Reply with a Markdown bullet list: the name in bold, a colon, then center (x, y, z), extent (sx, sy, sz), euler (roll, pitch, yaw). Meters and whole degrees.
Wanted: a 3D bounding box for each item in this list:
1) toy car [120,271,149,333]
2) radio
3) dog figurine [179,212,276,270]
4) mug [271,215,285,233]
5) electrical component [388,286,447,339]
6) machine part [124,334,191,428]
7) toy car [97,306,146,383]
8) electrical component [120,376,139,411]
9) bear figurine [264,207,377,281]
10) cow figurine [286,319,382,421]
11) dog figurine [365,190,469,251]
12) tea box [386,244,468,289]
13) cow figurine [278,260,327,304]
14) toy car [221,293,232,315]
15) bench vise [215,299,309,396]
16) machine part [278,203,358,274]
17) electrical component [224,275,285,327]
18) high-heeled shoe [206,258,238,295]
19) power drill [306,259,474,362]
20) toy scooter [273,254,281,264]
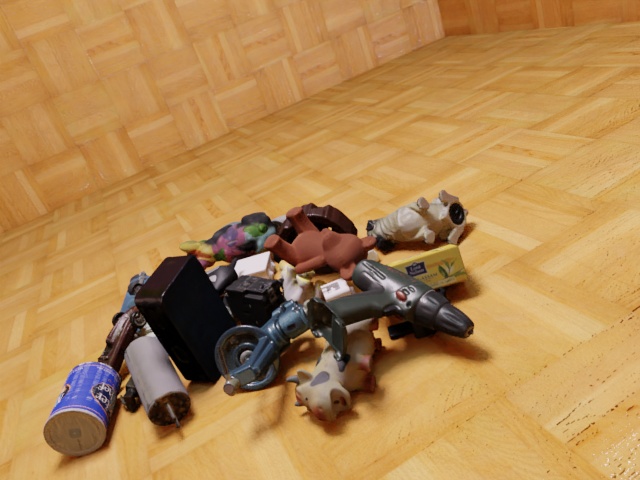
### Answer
- **toy car**: center (-0.417, 0.161, 1.270), extent (0.161, 0.103, 0.109), euler (-69, 18, 2)
- **radio**: center (-0.243, 0.153, 1.017), extent (0.073, 0.229, 0.131), euler (-7, 33, 29)
- **dog figurine**: center (-0.239, 0.014, 1.366), extent (0.219, 0.108, 0.192), euler (-23, 3, -35)
- **mug**: center (-0.081, -0.035, 1.444), extent (0.110, 0.080, 0.107), euler (-12, 17, 25)
- **electrical component**: center (0.174, 0.133, 0.947), extent (0.119, 0.047, 0.075), euler (-15, 25, 9)
- **machine part**: center (-0.301, 0.254, 0.986), extent (0.079, 0.079, 0.243), euler (-30, 39, -18)
- **toy car**: center (-0.433, 0.228, 1.136), extent (0.089, 0.053, 0.202), euler (-10, 54, 42)
- **electrical component**: center (-0.346, 0.284, 1.050), extent (0.078, 0.045, 0.102), euler (9, 29, -3)
- **bear figurine**: center (0.003, 0.011, 1.045), extent (0.120, 0.131, 0.196), euler (-54, 26, -21)
- **cow figurine**: center (0.027, 0.206, 0.869), extent (0.127, 0.085, 0.195), euler (-4, 31, 19)
- **dog figurine**: center (0.217, -0.036, 1.215), extent (0.172, 0.121, 0.191), euler (3, -9, -32)
- **tea box**: center (0.183, 0.064, 1.016), extent (0.170, 0.068, 0.098), euler (-19, -1, 5)
- **cow figurine**: center (-0.051, 0.104, 1.146), extent (0.068, 0.098, 0.167), euler (15, 9, -25)
- **toy car**: center (-0.239, 0.174, 1.156), extent (0.202, 0.056, 0.073), euler (-35, 1, -30)
- **bench vise**: center (-0.097, 0.192, 0.927), extent (0.224, 0.128, 0.240), euler (-22, 6, 15)
- **machine part**: center (-0.002, -0.004, 1.195), extent (0.179, 0.179, 0.056), euler (-10, 40, 21)
- **electrical component**: center (-0.132, 0.134, 1.099), extent (0.134, 0.114, 0.058), euler (1, 28, 39)
- **high-heeled shoe**: center (-0.277, 0.120, 1.247), extent (0.249, 0.086, 0.145), euler (-33, 18, 28)
- **power drill**: center (0.098, 0.114, 0.856), extent (0.207, 0.085, 0.232), euler (-23, 38, -26)
- **toy scooter**: center (-0.027, 0.003, 1.327), extent (0.135, 0.075, 0.184), euler (17, 51, 11)
